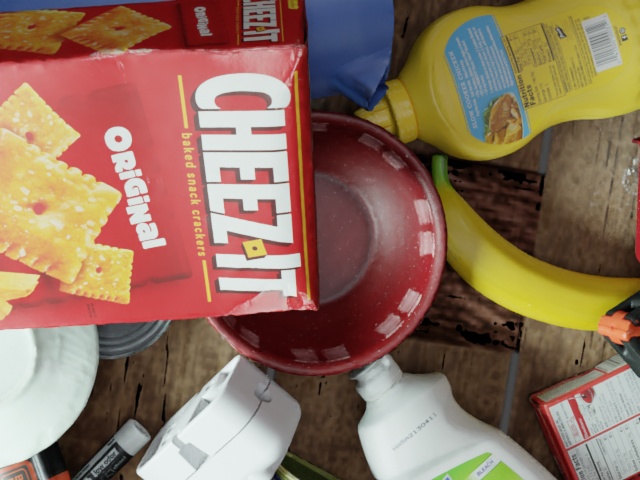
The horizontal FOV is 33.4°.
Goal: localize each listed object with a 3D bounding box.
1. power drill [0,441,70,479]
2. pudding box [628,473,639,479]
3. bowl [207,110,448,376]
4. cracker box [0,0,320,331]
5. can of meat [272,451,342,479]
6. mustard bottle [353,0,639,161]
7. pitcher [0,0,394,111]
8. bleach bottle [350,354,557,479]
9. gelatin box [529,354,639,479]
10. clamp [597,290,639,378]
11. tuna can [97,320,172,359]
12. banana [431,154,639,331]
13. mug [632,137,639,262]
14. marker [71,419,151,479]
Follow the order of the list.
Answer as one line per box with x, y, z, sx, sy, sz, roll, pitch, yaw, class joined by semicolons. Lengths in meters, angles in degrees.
-0.246;0.153;0.641;0.187;0.057;0.184;-22;83;-2;power drill
0.249;0.205;0.699;0.039;0.090;0.113;-44;99;-3;pudding box
-0.004;0.001;0.668;0.162;0.055;0.162;-1;94;-7;bowl
-0.109;-0.035;0.555;0.213;0.072;0.164;-3;127;-1;cracker box
-0.006;0.196;0.682;0.102;0.057;0.084;30;92;-9;can of meat
0.113;-0.103;0.674;0.191;0.058;0.096;-20;97;-6;mustard bottle
-0.084;-0.140;0.619;0.242;0.149;0.145;-11;116;-3;pitcher
0.114;0.171;0.692;0.102;0.068;0.251;-40;96;-11;bleach bottle
0.195;0.122;0.716;0.089;0.030;0.073;-25;98;-6;gelatin box
0.260;0.055;0.699;0.171;0.039;0.120;18;80;-28;clamp
-0.130;0.029;0.665;0.086;0.034;0.086;-1;94;-8;tuna can
0.146;0.019;0.698;0.197;0.037;0.069;29;90;-8;banana
0.254;-0.025;0.691;0.117;0.093;0.081;-8;102;-43;mug
-0.156;0.163;0.679;0.121;0.020;0.020;-45;98;-2;marker
